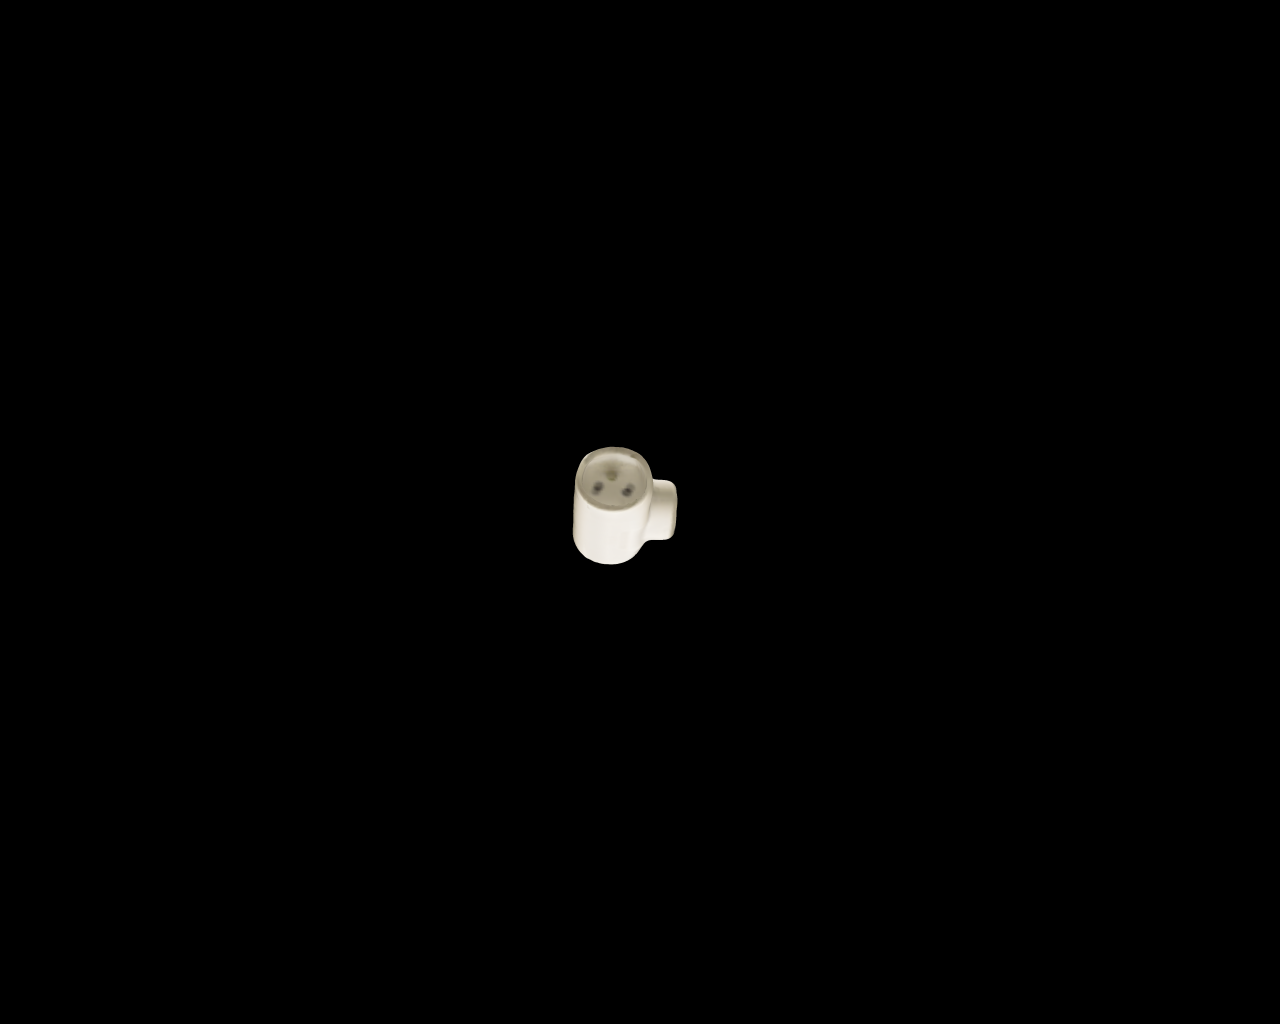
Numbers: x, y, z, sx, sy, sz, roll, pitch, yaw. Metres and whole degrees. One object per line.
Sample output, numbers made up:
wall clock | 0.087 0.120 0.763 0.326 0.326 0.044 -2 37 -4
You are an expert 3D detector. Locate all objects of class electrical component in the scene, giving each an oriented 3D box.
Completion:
electrical component | 0.001 -0.003 0.650 0.079 0.043 0.077 2 -27 -3
